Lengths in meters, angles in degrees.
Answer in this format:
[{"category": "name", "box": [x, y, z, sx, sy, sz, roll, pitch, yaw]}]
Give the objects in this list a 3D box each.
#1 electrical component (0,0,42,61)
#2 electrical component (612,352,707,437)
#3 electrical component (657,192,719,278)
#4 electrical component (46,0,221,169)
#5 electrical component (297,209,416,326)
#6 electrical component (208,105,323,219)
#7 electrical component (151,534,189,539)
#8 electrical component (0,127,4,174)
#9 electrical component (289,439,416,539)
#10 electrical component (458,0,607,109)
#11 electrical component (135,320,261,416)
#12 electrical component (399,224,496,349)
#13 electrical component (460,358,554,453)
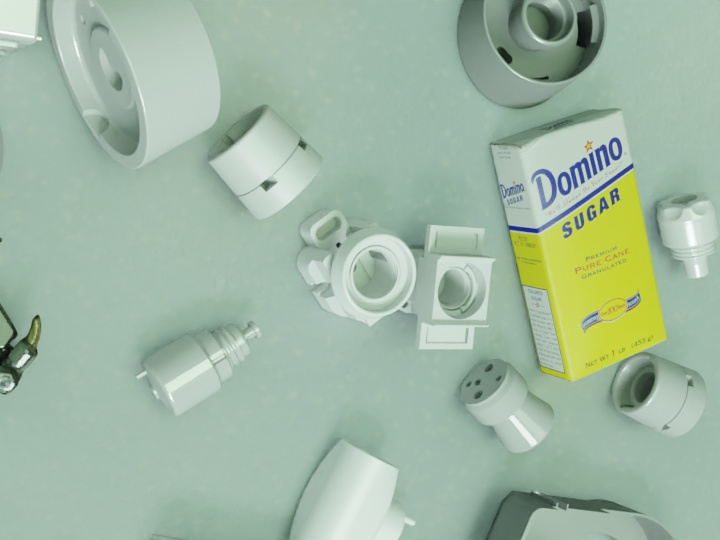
[{"category": "electrical component", "box": [-0.200, -0.155, 0.562, 0.061, 0.062, 0.096, 4, 95, -27]}, {"category": "electrical component", "box": [0.226, 0.093, 0.816, 0.047, 0.055, 0.055, 25, 86, -24]}, {"category": "electrical component", "box": [0.252, -0.025, 0.819, 0.043, 0.043, 0.062, -23, 108, -22]}, {"category": "electrical component", "box": [-0.118, -0.116, 0.586, 0.060, 0.108, 0.108, -28, 109, -27]}, {"category": "electrical component", "box": [0.000, 0.000, 0.687, 0.058, 0.057, 0.078, -37, 112, -18]}, {"category": "electrical component", "box": [-0.059, -0.066, 0.651, 0.055, 0.055, 0.047, -48, 111, -13]}, {"category": "electrical component", "box": [-0.066, 0.231, 0.683, 0.150, 0.062, 0.089, 17, 89, -28]}, {"category": "electrical component", "box": [-0.226, -0.070, 0.529, 0.108, 0.060, 0.108, 43, 37, -44]}, {"category": "electrical component", "box": [0.003, 0.164, 0.719, 0.079, 0.043, 0.077, 31, 83, -27]}, {"category": "electrical component", "box": [0.117, -0.164, 0.733, 0.099, 0.064, 0.099, 1, 87, -16]}, {"category": "electrical component", "box": [-0.096, 0.056, 0.656, 0.078, 0.040, 0.040, -32, 110, -20]}, {"category": "electrical component", "box": [0.053, 0.010, 0.711, 0.042, 0.064, 0.081, 3, 96, -29]}, {"category": "electrical component", "box": [0.104, 0.095, 0.759, 0.055, 0.045, 0.045, 46, 76, -24]}]
